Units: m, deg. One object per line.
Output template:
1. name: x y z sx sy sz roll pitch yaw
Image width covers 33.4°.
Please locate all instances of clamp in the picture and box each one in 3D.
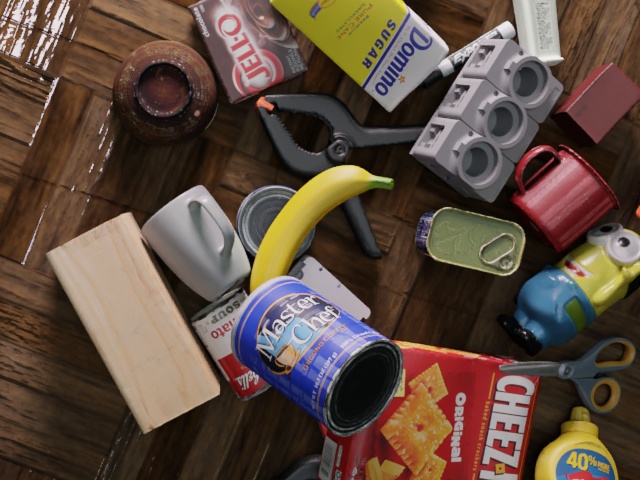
1. clamp: 0.019 -0.085 1.145 0.210 0.036 0.164 24 88 -9
2. clamp: 0.024 0.260 1.162 0.171 0.039 0.120 3 86 -12

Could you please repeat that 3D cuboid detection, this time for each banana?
1. banana: -0.015 -0.012 1.101 0.198 0.037 0.070 -46 56 1

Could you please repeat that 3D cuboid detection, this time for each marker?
1. marker: 0.158 -0.200 1.162 0.121 0.020 0.020 -31 95 -4

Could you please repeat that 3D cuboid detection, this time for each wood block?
1. wood block: -0.191 0.082 1.106 0.090 0.091 0.206 -28 95 -4

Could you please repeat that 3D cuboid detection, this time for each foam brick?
1. foam brick: 0.302 -0.147 1.163 0.078 0.051 0.053 -45 95 -3

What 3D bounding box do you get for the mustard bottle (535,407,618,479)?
1. mustard bottle: 0.277 0.273 1.151 0.096 0.058 0.191 18 61 -16

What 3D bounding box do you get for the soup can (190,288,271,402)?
1. soup can: -0.084 0.110 1.129 0.068 0.068 0.102 -32 94 -3

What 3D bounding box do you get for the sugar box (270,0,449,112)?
1. sugar box: 0.042 -0.224 1.106 0.176 0.048 0.093 40 108 -18

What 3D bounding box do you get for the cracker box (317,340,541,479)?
1. cracker box: 0.117 0.195 1.125 0.213 0.072 0.164 10 92 -22

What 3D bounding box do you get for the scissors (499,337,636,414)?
1. scissors: 0.267 0.156 1.150 0.201 0.016 0.096 -12 108 -31

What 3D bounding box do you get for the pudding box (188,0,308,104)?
1. pudding box: -0.076 -0.211 1.130 0.090 0.039 0.113 -25 95 -4

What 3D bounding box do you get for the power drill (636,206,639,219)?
1. power drill: 0.426 0.003 1.154 0.187 0.057 0.184 40 80 -26

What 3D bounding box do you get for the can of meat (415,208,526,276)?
1. can of meat: 0.157 0.001 1.139 0.102 0.084 0.057 13 91 -6

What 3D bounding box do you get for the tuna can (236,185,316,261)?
1. tuna can: -0.047 -0.016 1.144 0.086 0.034 0.086 0 92 -6

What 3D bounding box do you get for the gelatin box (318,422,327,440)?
1. gelatin box: 0.035 0.171 1.162 0.089 0.030 0.073 -20 93 -4

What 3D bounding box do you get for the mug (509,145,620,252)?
1. mug: 0.252 -0.049 1.140 0.081 0.093 0.117 -42 118 2

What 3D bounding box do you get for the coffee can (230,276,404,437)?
1. coffee can: -0.004 0.110 1.031 0.102 0.140 0.103 -26 131 -34
